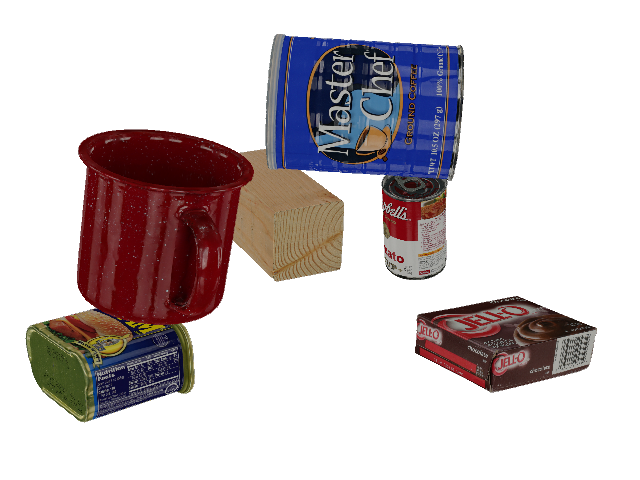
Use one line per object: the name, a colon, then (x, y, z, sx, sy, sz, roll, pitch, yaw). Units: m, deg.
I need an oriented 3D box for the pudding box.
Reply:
pudding box: (0.144, 0.079, 0.839, 0.113, 0.039, 0.090, -5, 18, -35)

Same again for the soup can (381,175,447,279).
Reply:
soup can: (0.100, -0.018, 1.125, 0.068, 0.102, 0.068, -3, 34, 2)

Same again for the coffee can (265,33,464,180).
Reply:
coffee can: (0.033, -0.101, 0.809, 0.140, 0.103, 0.103, 4, 0, 2)

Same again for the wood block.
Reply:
wood block: (-0.059, -0.036, 1.312, 0.090, 0.090, 0.206, -10, 26, -25)

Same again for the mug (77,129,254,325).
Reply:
mug: (-0.082, -0.002, 0.569, 0.093, 0.081, 0.117, -4, 26, -33)

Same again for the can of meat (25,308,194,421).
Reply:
can of meat: (-0.154, 0.084, 0.773, 0.083, 0.057, 0.102, -15, 22, -36)
